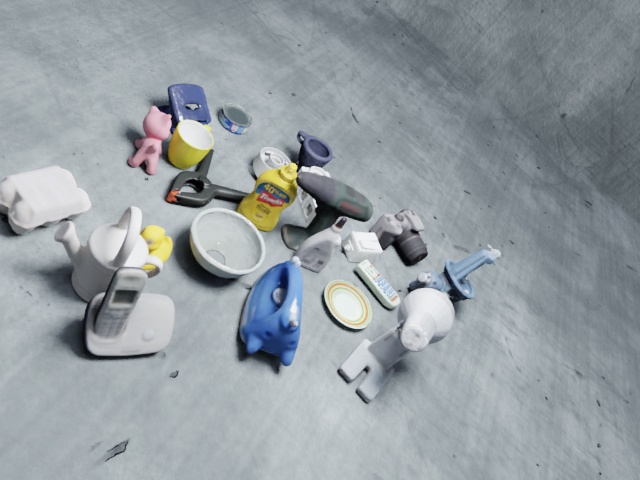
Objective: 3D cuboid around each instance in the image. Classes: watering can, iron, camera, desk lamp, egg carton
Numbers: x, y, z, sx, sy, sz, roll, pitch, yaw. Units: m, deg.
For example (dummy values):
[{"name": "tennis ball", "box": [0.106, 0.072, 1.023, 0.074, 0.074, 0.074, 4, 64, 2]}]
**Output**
[{"name": "watering can", "box": [-0.351, 0.020, 0.964, 0.173, 0.193, 0.100, -1, 55, -41]}, {"name": "iron", "box": [-0.074, 0.114, 1.155, 0.119, 0.141, 0.258, 24, 41, -21]}, {"name": "camera", "box": [0.234, -0.008, 1.568, 0.144, 0.100, 0.136, -4, 57, -43]}, {"name": "desk lamp", "box": [0.175, 0.215, 1.215, 0.118, 0.213, 0.204, 46, 38, 5]}, {"name": "egg carton", "box": [-0.497, -0.073, 1.028, 0.107, 0.069, 0.151, 49, 39, 9]}]

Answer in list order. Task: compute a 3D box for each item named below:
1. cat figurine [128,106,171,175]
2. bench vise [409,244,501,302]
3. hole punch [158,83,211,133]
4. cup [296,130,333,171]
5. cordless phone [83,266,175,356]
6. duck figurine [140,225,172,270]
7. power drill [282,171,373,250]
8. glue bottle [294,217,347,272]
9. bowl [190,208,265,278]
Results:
[{"name": "cat figurine", "box": [-0.361, -0.227, 1.251, 0.067, 0.117, 0.127, 20, 43, -25]}, {"name": "bench vise", "box": [0.352, 0.099, 1.472, 0.208, 0.219, 0.121, -14, 64, -47]}, {"name": "hole punch", "box": [-0.320, -0.318, 1.394, 0.109, 0.091, 0.101, -16, 65, -47]}, {"name": "cup", "box": [-0.035, -0.229, 1.551, 0.117, 0.094, 0.092, 46, 38, 6]}, {"name": "cordless phone", "box": [-0.295, 0.110, 0.934, 0.148, 0.184, 0.094, 3, 52, -39]}, {"name": "duck figurine", "box": [-0.322, 0.006, 1.090, 0.105, 0.086, 0.077, -17, 66, -48]}, {"name": "power drill", "box": [0.001, -0.062, 1.331, 0.230, 0.208, 0.075, 10, 48, -34]}, {"name": "glue bottle", "box": [0.012, 0.005, 1.307, 0.078, 0.173, 0.037, 26, 41, -19]}, {"name": "bowl", "box": [-0.202, 0.018, 1.190, 0.168, 0.074, 0.167, 23, 42, -22]}]
